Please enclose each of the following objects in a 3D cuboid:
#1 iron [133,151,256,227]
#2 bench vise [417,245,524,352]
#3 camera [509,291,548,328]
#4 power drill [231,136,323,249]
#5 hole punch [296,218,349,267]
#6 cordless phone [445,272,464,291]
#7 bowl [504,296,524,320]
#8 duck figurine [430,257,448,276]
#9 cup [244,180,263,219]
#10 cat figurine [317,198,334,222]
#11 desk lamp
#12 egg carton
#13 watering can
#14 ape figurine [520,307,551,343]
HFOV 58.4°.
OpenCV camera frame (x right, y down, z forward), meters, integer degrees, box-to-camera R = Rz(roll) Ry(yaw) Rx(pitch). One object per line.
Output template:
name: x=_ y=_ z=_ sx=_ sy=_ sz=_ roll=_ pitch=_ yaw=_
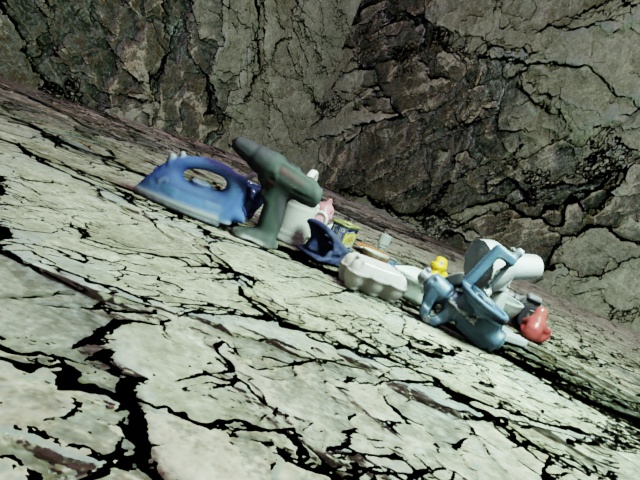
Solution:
iron: x=-0.277 y=-0.128 z=1.300 sx=0.258 sy=0.141 sz=0.118 roll=21 pitch=9 yaw=-10
bench vise: x=0.310 y=0.095 z=1.172 sx=0.207 sy=0.220 sz=0.121 roll=23 pitch=9 yaw=0
camera: x=0.566 y=0.196 z=1.599 sx=0.143 sy=0.101 sz=0.137 roll=25 pitch=9 yaw=13
power drill: x=-0.120 y=-0.096 z=1.280 sx=0.230 sy=0.208 sz=0.075 roll=21 pitch=9 yaw=-10
hole punch: x=0.013 y=0.005 z=1.391 sx=0.101 sy=0.091 sz=0.108 roll=15 pitch=12 yaw=-42
cordless phone: x=0.444 y=0.085 z=1.679 sx=0.148 sy=0.185 sz=0.093 roll=15 pitch=12 yaw=-42
bowl: x=0.457 y=0.174 z=1.544 sx=0.167 sy=0.075 sz=0.167 roll=22 pitch=9 yaw=-3
duck figurine: x=0.363 y=0.093 z=1.754 sx=0.105 sy=0.086 sz=0.077 roll=13 pitch=13 yaw=-46
cup: x=-0.189 y=-0.102 z=1.515 sx=0.092 sy=0.095 sz=0.117 roll=21 pitch=9 yaw=-12
cat figurine: x=-0.002 y=-0.080 z=1.774 sx=0.067 sy=0.118 sz=0.128 roll=27 pitch=10 yaw=27
desk lamp: x=0.416 y=0.116 z=1.330 sx=0.204 sy=0.213 sz=0.117 roll=19 pitch=9 yaw=-23
egg carton: x=0.115 y=0.082 z=1.257 sx=0.151 sy=0.069 sz=0.107 roll=20 pitch=9 yaw=-19
watering can: x=-0.059 y=-0.091 z=1.451 sx=0.173 sy=0.194 sz=0.101 roll=21 pitch=9 yaw=-13
ape figurine: x=0.566 y=0.218 z=1.492 sx=0.077 sy=0.092 sz=0.076 roll=30 pitch=11 yaw=39
